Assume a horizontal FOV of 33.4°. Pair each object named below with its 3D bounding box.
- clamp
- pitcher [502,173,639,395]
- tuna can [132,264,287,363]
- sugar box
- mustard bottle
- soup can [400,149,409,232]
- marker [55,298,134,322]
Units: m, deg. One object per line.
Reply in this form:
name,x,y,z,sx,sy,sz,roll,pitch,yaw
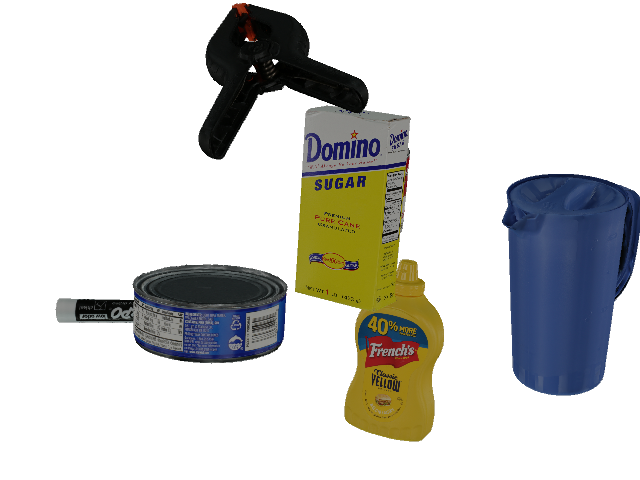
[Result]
clamp,-0.031,-0.127,0.781,0.120,0.039,0.171,-9,44,1
pitcher,0.290,0.050,1.240,0.149,0.243,0.144,4,25,16
tuna can,-0.062,0.040,0.597,0.086,0.034,0.086,3,13,-1
sugar box,0.027,-0.031,0.981,0.093,0.176,0.048,12,18,33
mustard bottle,0.083,0.114,1.149,0.096,0.192,0.058,12,14,24
soup can,0.067,-0.060,1.256,0.068,0.102,0.068,2,28,-1
marker,-0.142,0.054,0.823,0.121,0.020,0.020,0,0,3
